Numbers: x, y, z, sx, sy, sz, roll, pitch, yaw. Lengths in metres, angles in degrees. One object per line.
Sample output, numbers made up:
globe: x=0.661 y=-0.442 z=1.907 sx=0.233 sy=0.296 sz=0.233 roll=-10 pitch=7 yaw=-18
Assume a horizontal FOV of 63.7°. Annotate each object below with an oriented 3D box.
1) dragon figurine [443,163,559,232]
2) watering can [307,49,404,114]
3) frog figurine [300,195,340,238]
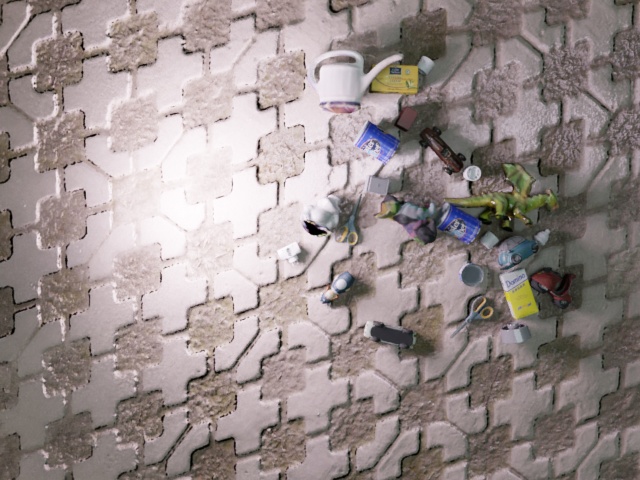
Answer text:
dragon figurine: x=0.688 y=-0.174 z=1.916 sx=0.411 sy=0.246 sz=0.120 roll=21 pitch=-15 yaw=5
watering can: x=0.116 y=-0.559 z=1.818 sx=0.348 sy=0.223 sz=0.104 roll=5 pitch=7 yaw=19
frog figurine: x=0.006 y=-0.095 z=1.883 sx=0.137 sy=0.163 sz=0.120 roll=18 pitch=-32 yaw=4
